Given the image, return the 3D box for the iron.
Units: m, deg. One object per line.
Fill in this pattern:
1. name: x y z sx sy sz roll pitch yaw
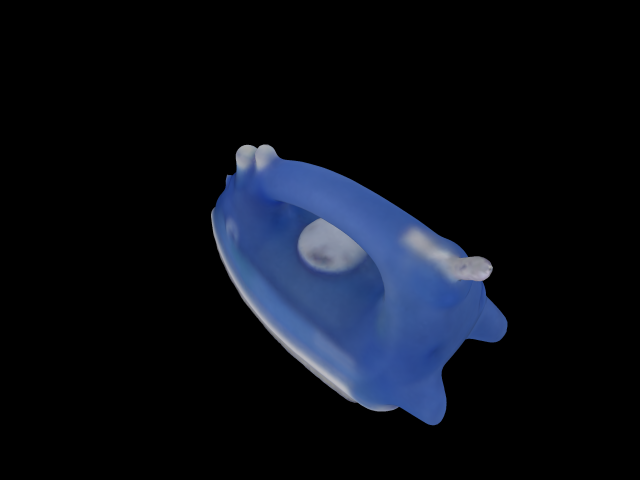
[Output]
1. iron: 0.004 0.001 0.400 0.257 0.141 0.119 33 58 24
